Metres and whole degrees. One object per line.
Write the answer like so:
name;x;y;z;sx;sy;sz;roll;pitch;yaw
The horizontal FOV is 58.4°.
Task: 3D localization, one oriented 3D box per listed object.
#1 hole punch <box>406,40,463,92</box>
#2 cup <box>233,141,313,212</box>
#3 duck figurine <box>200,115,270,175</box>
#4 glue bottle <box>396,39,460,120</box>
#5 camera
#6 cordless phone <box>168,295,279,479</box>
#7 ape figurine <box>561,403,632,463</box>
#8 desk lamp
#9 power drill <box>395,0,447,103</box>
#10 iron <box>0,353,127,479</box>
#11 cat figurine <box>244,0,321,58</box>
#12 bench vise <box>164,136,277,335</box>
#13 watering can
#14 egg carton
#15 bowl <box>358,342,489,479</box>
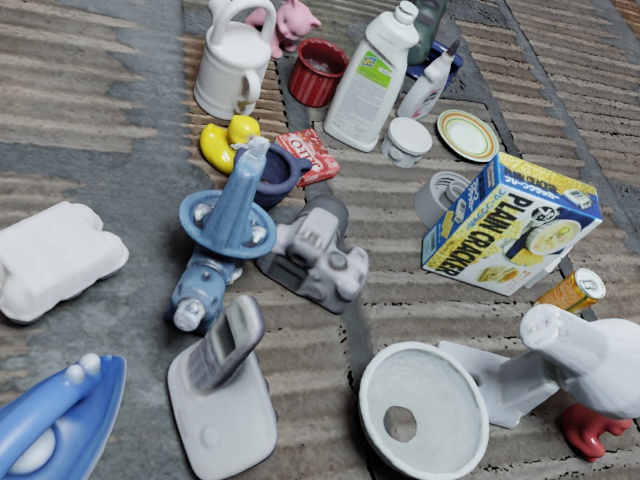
hole punch;0.233;-0.371;1.151;0.108;0.091;0.101;31;50;-1
cup;-0.073;-0.079;0.804;0.118;0.095;0.091;-12;63;-30
duck figurine;-0.121;-0.147;0.837;0.104;0.086;0.077;28;50;-4
glue bottle;0.201;-0.286;1.022;0.078;0.173;0.037;-31;73;-37
camera;0.007;0.003;0.778;0.143;0.100;0.137;31;50;-1
cordless phone;-0.087;0.149;0.577;0.094;0.185;0.147;-12;62;-30
ape figurine;0.381;0.249;0.775;0.078;0.092;0.076;-24;68;-35
desk lamp;0.282;0.160;0.715;0.203;0.213;0.118;16;52;-12
power drill;0.159;-0.364;1.036;0.076;0.208;0.229;22;51;-8
iron;-0.258;0.177;0.509;0.118;0.141;0.259;34;50;2
cat figurine;-0.065;-0.394;1.016;0.127;0.117;0.067;42;51;9
bench vise;-0.100;0.001;0.654;0.122;0.219;0.207;8;54;-19
watering can;-0.129;-0.289;0.863;0.172;0.194;0.101;45;51;11
egg carton;-0.302;0.023;0.646;0.107;0.069;0.151;44;51;10
bowl;0.114;0.213;0.693;0.168;0.074;0.167;12;53;-16
